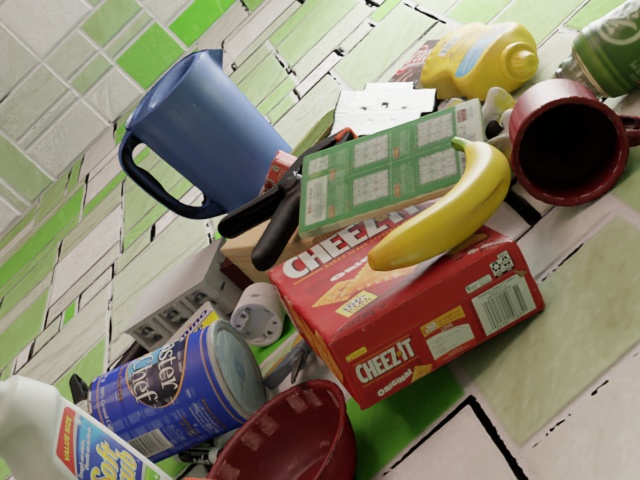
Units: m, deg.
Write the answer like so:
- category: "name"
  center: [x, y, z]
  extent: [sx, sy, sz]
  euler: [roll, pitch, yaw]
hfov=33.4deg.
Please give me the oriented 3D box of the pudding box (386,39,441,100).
- category: "pudding box"
  center: [0.133, -0.206, 1.315]
  extent: [0.090, 0.039, 0.114]
  euler: [-47, 20, -5]

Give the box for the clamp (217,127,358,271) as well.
- category: "clamp"
  center: [-0.030, -0.046, 1.061]
  extent: [0.171, 0.039, 0.120]
  euler: [-46, 35, -13]

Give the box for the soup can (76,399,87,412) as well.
- category: "soup can"
  center: [-0.258, 0.232, 1.202]
  extent: [0.068, 0.068, 0.102]
  euler: [-41, 20, 13]

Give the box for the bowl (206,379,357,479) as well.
- category: "bowl"
  center: [-0.024, 0.189, 0.841]
  extent: [0.162, 0.055, 0.162]
  euler: [-39, 21, 18]

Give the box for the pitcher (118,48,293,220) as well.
- category: "pitcher"
  center: [-0.116, -0.098, 1.300]
  extent: [0.149, 0.242, 0.145]
  euler: [-31, 25, 35]

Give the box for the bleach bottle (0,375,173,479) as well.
- category: "bleach bottle"
  center: [-0.195, 0.199, 0.873]
  extent: [0.068, 0.250, 0.102]
  euler: [-33, 24, 31]

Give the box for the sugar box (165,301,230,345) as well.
- category: "sugar box"
  center: [-0.129, 0.133, 1.170]
  extent: [0.093, 0.048, 0.176]
  euler: [-46, 21, -2]

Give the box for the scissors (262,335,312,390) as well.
- category: "scissors"
  center: [-0.032, 0.121, 0.973]
  extent: [0.096, 0.016, 0.201]
  euler: [-48, 2, 18]

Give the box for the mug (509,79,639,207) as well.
- category: "mug"
  center: [0.212, -0.087, 0.882]
  extent: [0.117, 0.093, 0.081]
  euler: [-9, 23, 7]

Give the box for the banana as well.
- category: "banana"
  center: [0.106, -0.029, 0.835]
  extent: [0.070, 0.037, 0.197]
  euler: [-7, 26, 34]

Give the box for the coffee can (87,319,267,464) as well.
- category: "coffee can"
  center: [-0.136, 0.150, 1.024]
  extent: [0.140, 0.102, 0.103]
  euler: [-25, 25, 14]

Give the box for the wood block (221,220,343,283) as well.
- category: "wood block"
  center: [-0.007, 0.002, 1.120]
  extent: [0.090, 0.090, 0.206]
  euler: [-54, 22, -21]

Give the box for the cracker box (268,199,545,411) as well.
- category: "cracker box"
  center: [0.060, 0.039, 0.883]
  extent: [0.164, 0.072, 0.214]
  euler: [-29, 19, -7]

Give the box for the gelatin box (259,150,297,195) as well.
- category: "gelatin box"
  center: [-0.031, -0.051, 1.228]
  extent: [0.030, 0.073, 0.089]
  euler: [-66, 2, -50]

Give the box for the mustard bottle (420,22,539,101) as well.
- category: "mustard bottle"
  center: [0.184, -0.196, 1.168]
  extent: [0.096, 0.058, 0.192]
  euler: [-48, 20, -5]

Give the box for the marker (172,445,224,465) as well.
- category: "marker"
  center: [-0.108, 0.207, 1.026]
  extent: [0.121, 0.020, 0.020]
  euler: [-14, 37, 55]

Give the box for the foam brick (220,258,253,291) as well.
- category: "foam brick"
  center: [-0.069, 0.023, 1.255]
  extent: [0.078, 0.051, 0.053]
  euler: [-24, 29, 44]

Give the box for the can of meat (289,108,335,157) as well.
- category: "can of meat"
  center: [0.019, -0.095, 1.262]
  extent: [0.102, 0.084, 0.058]
  euler: [-50, 21, -14]

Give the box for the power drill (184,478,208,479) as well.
- category: "power drill"
  center: [-0.077, 0.261, 0.725]
  extent: [0.185, 0.057, 0.187]
  euler: [-9, 64, 45]

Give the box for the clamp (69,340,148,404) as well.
- category: "clamp"
  center: [-0.275, 0.203, 1.335]
  extent: [0.165, 0.036, 0.210]
  euler: [-36, 24, 22]
